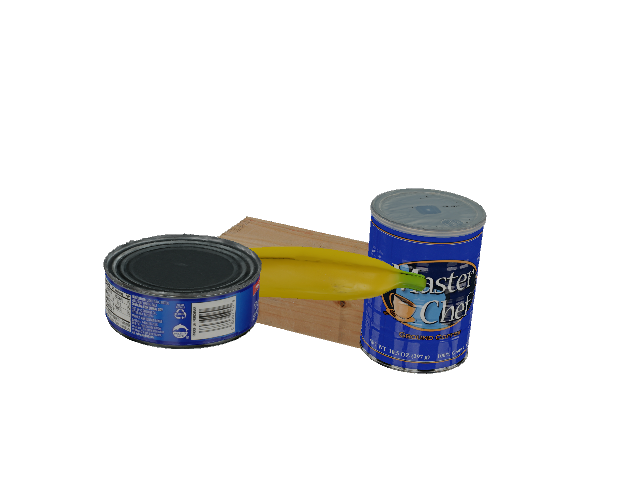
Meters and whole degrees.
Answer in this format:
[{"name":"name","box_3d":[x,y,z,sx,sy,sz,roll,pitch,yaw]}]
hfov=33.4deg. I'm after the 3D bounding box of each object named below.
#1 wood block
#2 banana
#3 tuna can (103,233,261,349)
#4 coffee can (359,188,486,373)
[{"name":"wood block","box_3d":[-0.009,0.047,1.180,0.206,0.091,0.090,13,24,19]},{"name":"banana","box_3d":[-0.023,0.028,0.799,0.198,0.037,0.069,2,-21,34]},{"name":"tuna can","box_3d":[-0.075,0.027,0.587,0.086,0.034,0.086,3,21,-1]},{"name":"coffee can","box_3d":[0.092,0.035,0.973,0.103,0.140,0.103,3,23,-1]}]
